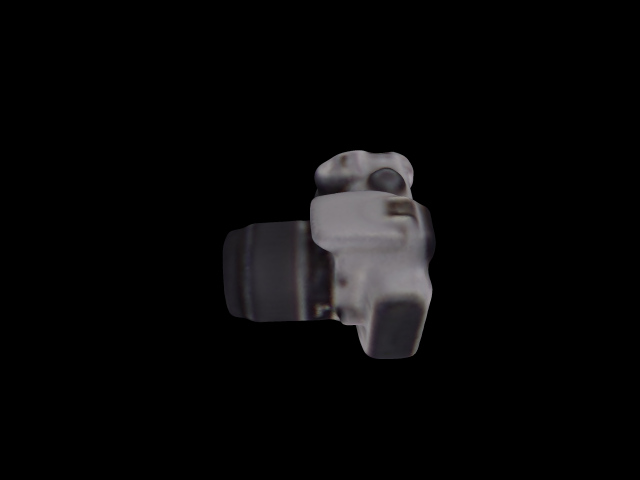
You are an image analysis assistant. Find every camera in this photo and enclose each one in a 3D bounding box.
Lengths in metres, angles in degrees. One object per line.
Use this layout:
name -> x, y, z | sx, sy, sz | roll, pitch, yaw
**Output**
camera -> 0.004, 0.001, 0.400 | 0.137, 0.101, 0.143 | -2, 50, -2
